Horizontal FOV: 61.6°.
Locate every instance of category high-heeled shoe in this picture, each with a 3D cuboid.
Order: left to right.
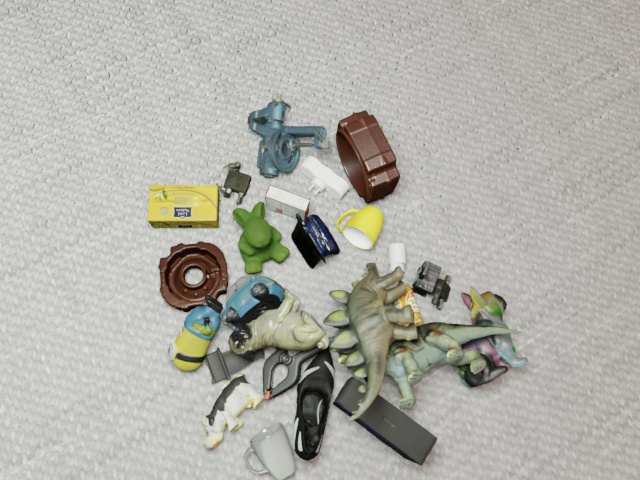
[{"bbox_3d":[-0.011,0.362,1.212,0.086,0.145,0.248,12,75,-2],"label":"high-heeled shoe"}]

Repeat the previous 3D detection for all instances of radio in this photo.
[{"bbox_3d":[0.140,0.407,1.220,0.230,0.131,0.073,37,74,6],"label":"radio"}]

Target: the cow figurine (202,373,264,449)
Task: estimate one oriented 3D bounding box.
[{"bbox_3d":[-0.215,0.389,1.226,0.167,0.068,0.098,-42,76,-18],"label":"cow figurine"}]

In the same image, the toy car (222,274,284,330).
[{"bbox_3d":[-0.169,0.139,1.295,0.162,0.109,0.103,-38,55,1],"label":"toy car"}]

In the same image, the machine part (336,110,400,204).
[{"bbox_3d":[0.115,-0.206,1.360,0.087,0.201,0.201,-23,78,-9],"label":"machine part"}]

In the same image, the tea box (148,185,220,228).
[{"bbox_3d":[-0.340,-0.083,1.353,0.170,0.068,0.098,-1,73,-7],"label":"tea box"}]

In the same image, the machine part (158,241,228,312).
[{"bbox_3d":[-0.307,0.089,1.312,0.179,0.056,0.179,2,73,-6],"label":"machine part"}]

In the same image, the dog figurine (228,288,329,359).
[{"bbox_3d":[-0.096,0.228,1.227,0.190,0.121,0.172,-43,60,-3],"label":"dog figurine"}]

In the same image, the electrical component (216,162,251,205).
[{"bbox_3d":[-0.222,-0.151,1.395,0.078,0.045,0.102,21,73,3],"label":"electrical component"}]

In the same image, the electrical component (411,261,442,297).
[{"bbox_3d":[0.266,0.092,1.331,0.048,0.119,0.075,24,71,3],"label":"electrical component"}]

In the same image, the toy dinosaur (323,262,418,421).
[{"bbox_3d":[0.113,0.190,1.188,0.199,0.104,0.472,-14,31,9],"label":"toy dinosaur"}]

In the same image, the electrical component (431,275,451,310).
[{"bbox_3d":[0.306,0.125,1.353,0.021,0.063,0.094,10,69,37],"label":"electrical component"}]

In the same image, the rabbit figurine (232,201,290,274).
[{"bbox_3d":[-0.143,-0.014,1.297,0.121,0.170,0.159,-16,77,-10],"label":"rabbit figurine"}]

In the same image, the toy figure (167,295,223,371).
[{"bbox_3d":[-0.283,0.219,1.241,0.089,0.082,0.180,36,94,11],"label":"toy figure"}]

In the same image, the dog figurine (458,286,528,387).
[{"bbox_3d":[0.390,0.227,1.312,0.192,0.108,0.219,-22,73,-8],"label":"dog figurine"}]

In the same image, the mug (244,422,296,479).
[{"bbox_3d":[-0.108,0.484,1.203,0.109,0.081,0.107,-29,87,-18],"label":"mug"}]

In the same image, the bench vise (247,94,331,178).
[{"bbox_3d":[-0.074,-0.268,1.382,0.241,0.128,0.223,7,79,31],"label":"bench vise"}]

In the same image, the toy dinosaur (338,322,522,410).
[{"bbox_3d":[0.240,0.253,1.247,0.405,0.131,0.192,-19,36,-11],"label":"toy dinosaur"}]

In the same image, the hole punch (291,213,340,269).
[{"bbox_3d":[-0.003,-0.004,1.341,0.092,0.115,0.142,-25,78,-20],"label":"hole punch"}]

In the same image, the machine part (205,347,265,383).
[{"bbox_3d":[-0.201,0.281,1.275,0.139,0.039,0.084,-19,71,-9],"label":"machine part"}]
